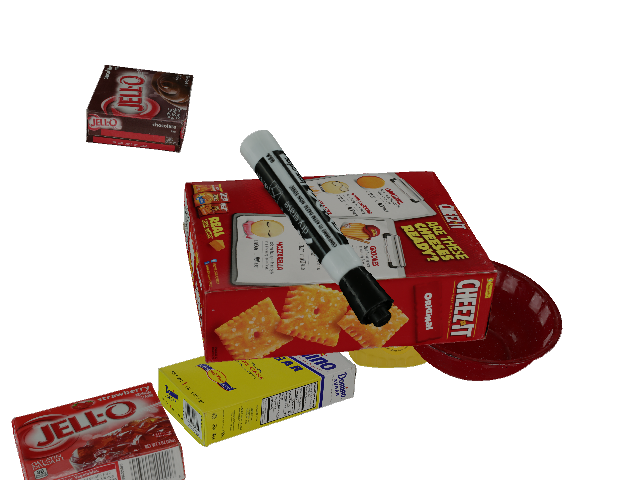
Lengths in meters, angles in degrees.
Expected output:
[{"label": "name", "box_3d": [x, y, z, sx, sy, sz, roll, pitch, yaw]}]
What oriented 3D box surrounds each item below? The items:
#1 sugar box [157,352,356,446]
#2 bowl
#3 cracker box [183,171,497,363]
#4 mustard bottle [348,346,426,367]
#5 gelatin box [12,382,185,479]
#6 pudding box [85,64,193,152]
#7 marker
[{"label": "sugar box", "box_3d": [-0.061, 0.140, 1.055, 0.175, 0.048, 0.093, -16, 32, -32]}, {"label": "bowl", "box_3d": [0.142, 0.082, 1.008, 0.162, 0.055, 0.162, 6, 34, -4]}, {"label": "cracker box", "box_3d": [0.007, 0.016, 0.829, 0.213, 0.072, 0.164, -3, 32, -11]}, {"label": "mustard bottle", "box_3d": [0.087, 0.051, 1.246, 0.096, 0.192, 0.058, 0, 14, -12]}, {"label": "gelatin box", "box_3d": [-0.133, 0.122, 0.632, 0.089, 0.030, 0.073, -12, 26, -18]}, {"label": "pudding box", "box_3d": [-0.173, -0.128, 1.030, 0.090, 0.039, 0.113, 7, 29, -5]}, {"label": "marker", "box_3d": [-0.002, -0.006, 0.524, 0.020, 0.121, 0.020, -28, -26, -16]}]
